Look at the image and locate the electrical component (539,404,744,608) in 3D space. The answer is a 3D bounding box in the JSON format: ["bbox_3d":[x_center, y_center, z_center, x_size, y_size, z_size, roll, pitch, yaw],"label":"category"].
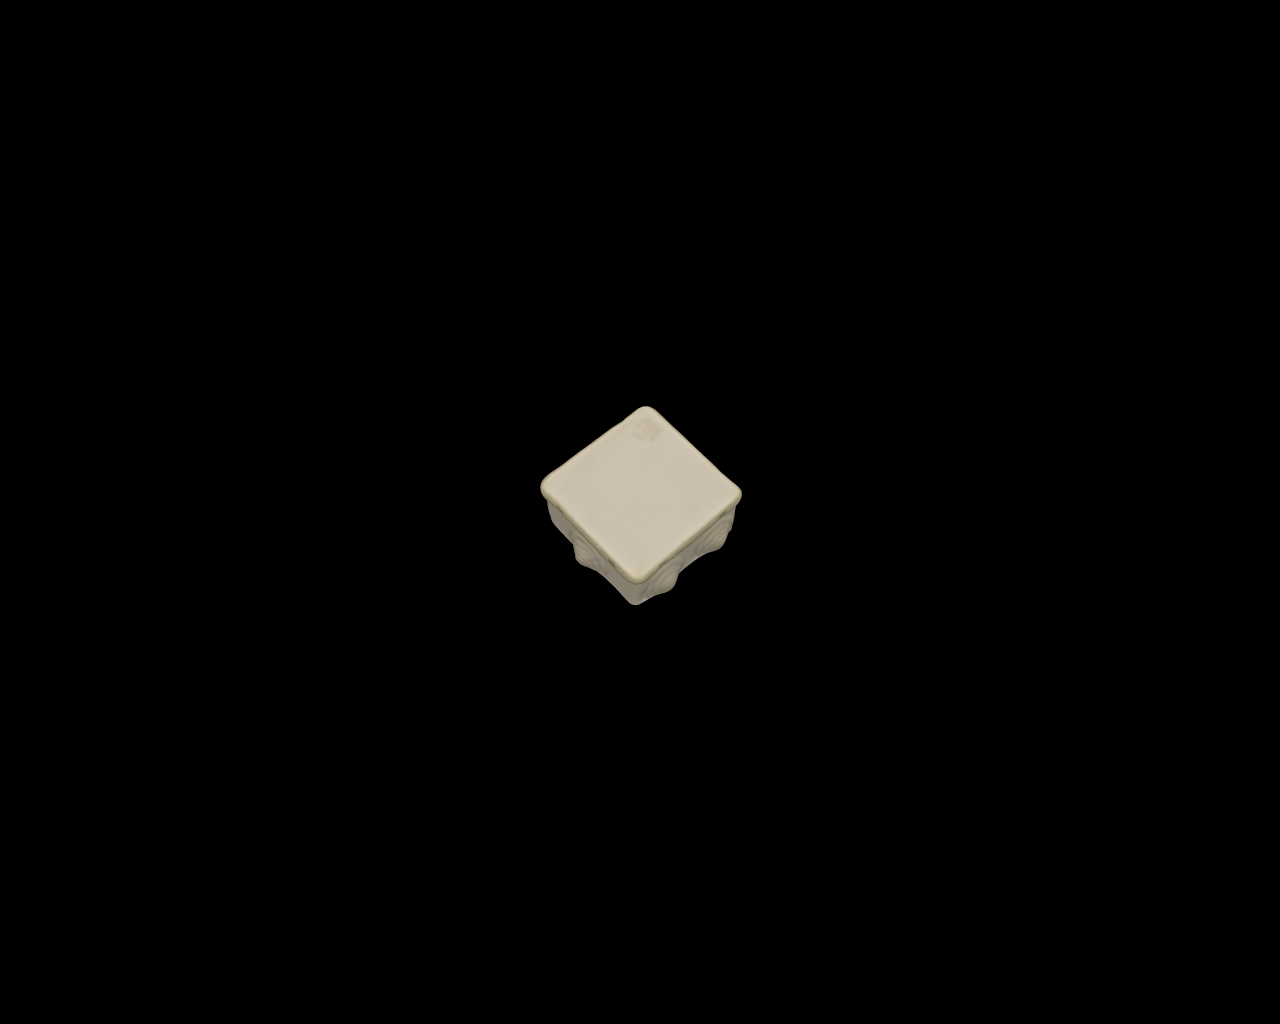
[{"bbox_3d":[0.001,-0.003,0.650,0.100,0.100,0.048,-38,-22,-18],"label":"electrical component"}]
